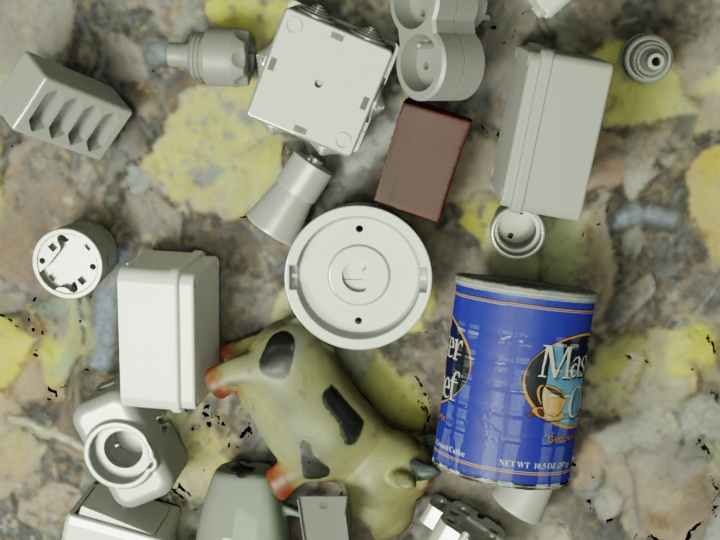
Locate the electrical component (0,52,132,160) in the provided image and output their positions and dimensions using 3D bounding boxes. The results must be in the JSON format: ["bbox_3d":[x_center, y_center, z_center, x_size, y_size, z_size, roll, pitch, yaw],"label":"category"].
[{"bbox_3d":[-0.228,-0.131,0.801,0.047,0.083,0.075,-52,56,14],"label":"electrical component"}]

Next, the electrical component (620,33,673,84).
[{"bbox_3d":[0.203,-0.148,0.754,0.035,0.061,0.035,1,104,5],"label":"electrical component"}]

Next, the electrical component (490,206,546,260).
[{"bbox_3d":[0.117,-0.032,0.800,0.040,0.046,0.040,1,104,5],"label":"electrical component"}]

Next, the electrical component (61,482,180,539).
[{"bbox_3d":[-0.191,0.219,0.885,0.096,0.061,0.061,15,105,2],"label":"electrical component"}]

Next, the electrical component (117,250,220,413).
[{"bbox_3d":[-0.145,0.045,0.829,0.057,0.078,0.113,4,104,8],"label":"electrical component"}]

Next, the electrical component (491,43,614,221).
[{"bbox_3d":[0.132,-0.099,0.750,0.056,0.108,0.108,10,105,1],"label":"electrical component"}]

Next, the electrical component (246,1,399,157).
[{"bbox_3d":[-0.028,-0.139,0.788,0.100,0.048,0.099,22,106,-3],"label":"electrical component"}]

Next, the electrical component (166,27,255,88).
[{"bbox_3d":[-0.111,-0.157,0.793,0.062,0.043,0.043,4,104,7],"label":"electrical component"}]

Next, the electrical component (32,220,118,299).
[{"bbox_3d":[-0.220,-0.010,0.839,0.055,0.047,0.055,1,104,5],"label":"electrical component"}]

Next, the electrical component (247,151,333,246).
[{"bbox_3d":[-0.050,-0.057,0.814,0.044,0.044,0.065,33,100,-3],"label":"electrical component"}]

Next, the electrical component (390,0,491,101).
[{"bbox_3d":[0.065,-0.189,0.761,0.074,0.052,0.138,-8,92,-38],"label":"electrical component"}]

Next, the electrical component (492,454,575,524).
[{"bbox_3d":[0.140,0.161,0.849,0.044,0.044,0.065,30,100,-2],"label":"electrical component"}]

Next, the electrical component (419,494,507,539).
[{"bbox_3d":[0.078,0.227,0.861,0.078,0.058,0.057,32,107,16],"label":"electrical component"}]

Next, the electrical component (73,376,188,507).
[{"bbox_3d":[-0.185,0.138,0.866,0.054,0.059,0.095,-24,100,11],"label":"electrical component"}]

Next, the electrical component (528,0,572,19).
[{"bbox_3d":[0.129,-0.213,0.728,0.061,0.096,0.061,-40,97,13],"label":"electrical component"}]

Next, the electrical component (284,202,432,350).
[{"bbox_3d":[0.000,0.000,0.811,0.108,0.060,0.108,1,102,3],"label":"electrical component"}]
